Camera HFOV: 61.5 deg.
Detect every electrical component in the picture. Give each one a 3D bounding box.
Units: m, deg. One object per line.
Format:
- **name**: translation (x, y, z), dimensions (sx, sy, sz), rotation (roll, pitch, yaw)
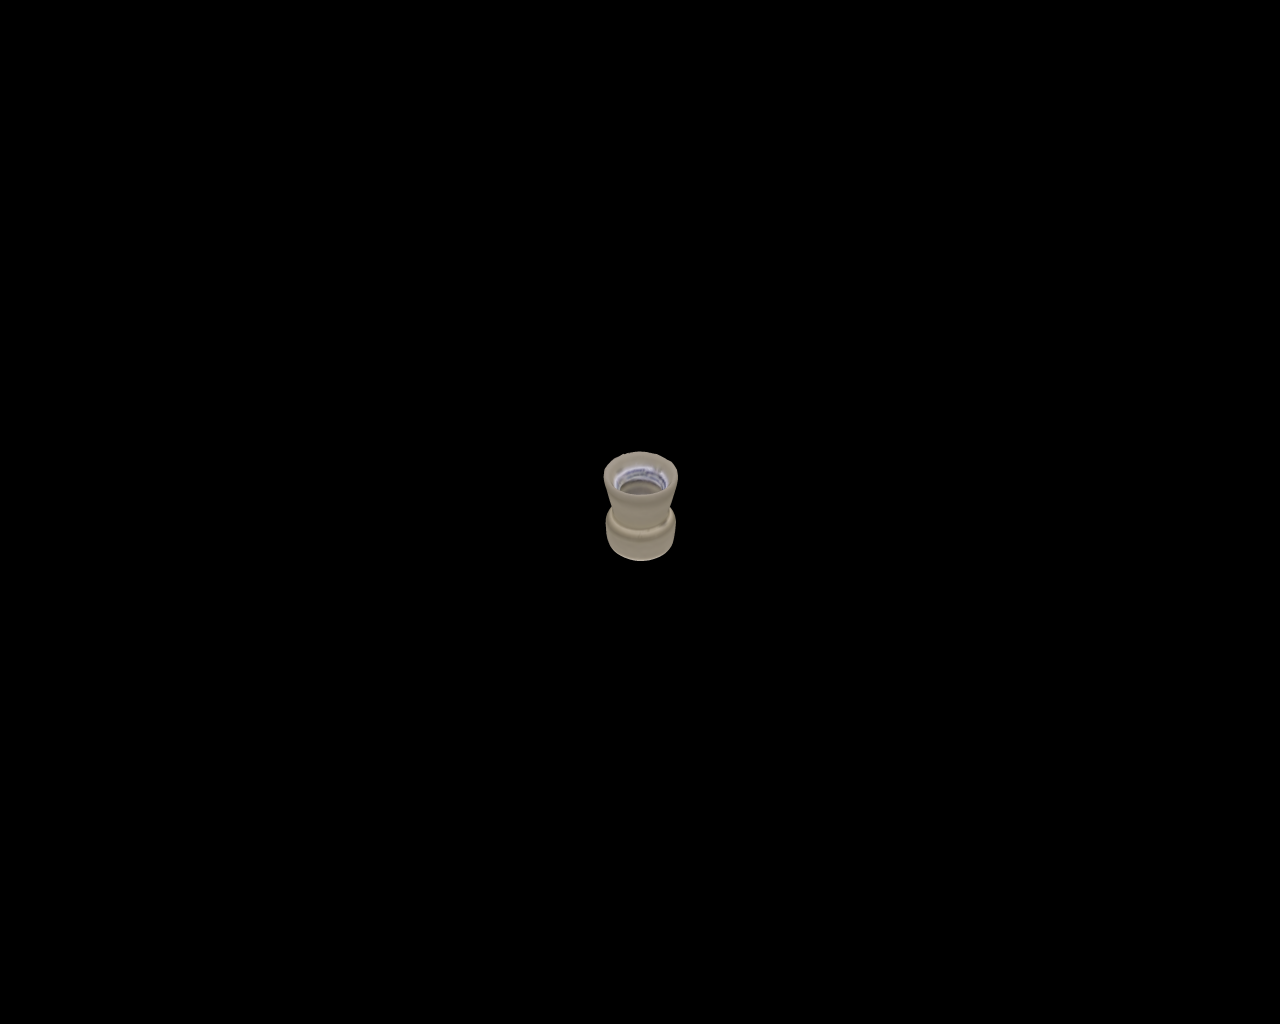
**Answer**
- **electrical component**: translation (0.001, -0.003, 0.650), dimensions (0.045, 0.055, 0.045), rotation (0, 41, 0)
